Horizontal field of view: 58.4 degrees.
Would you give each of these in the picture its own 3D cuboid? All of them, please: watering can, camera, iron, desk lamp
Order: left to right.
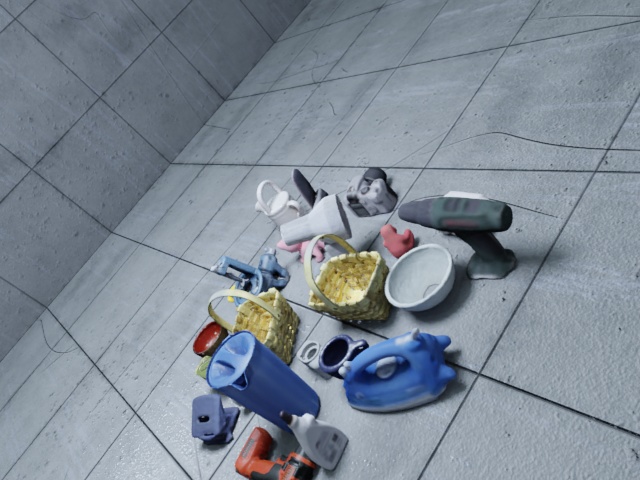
[{"bbox_3d":[-0.132,-0.103,1.789,0.172,0.195,0.101,-25,36,30],"label":"watering can"},{"bbox_3d":[0.013,0.005,1.465,0.203,0.214,0.118,-33,33,19],"label":"desk lamp"},{"bbox_3d":[0.144,-0.148,1.608,0.142,0.101,0.137,-5,48,47],"label":"camera"},{"bbox_3d":[0.124,0.249,1.106,0.257,0.142,0.118,-29,34,25],"label":"iron"}]

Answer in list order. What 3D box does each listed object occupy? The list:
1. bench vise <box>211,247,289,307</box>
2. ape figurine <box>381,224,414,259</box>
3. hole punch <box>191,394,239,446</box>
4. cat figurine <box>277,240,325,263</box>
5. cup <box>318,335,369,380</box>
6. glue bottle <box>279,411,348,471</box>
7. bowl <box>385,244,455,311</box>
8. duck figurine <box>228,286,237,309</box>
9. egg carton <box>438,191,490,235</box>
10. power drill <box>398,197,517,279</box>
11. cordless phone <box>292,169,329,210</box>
[{"bbox_3d":[-0.204,0.096,1.606,0.121,0.220,0.207,-22,37,33],"label":"bench vise"},{"bbox_3d":[0.182,-0.004,1.395,0.077,0.092,0.076,-16,41,39],"label":"ape figurine"},{"bbox_3d":[-0.264,0.437,1.390,0.108,0.091,0.101,-19,39,35],"label":"hole punch"},{"bbox_3d":[-0.056,0.009,1.638,0.127,0.118,0.067,-10,45,44],"label":"cat figurine"},{"bbox_3d":[0.069,0.255,1.211,0.117,0.095,0.091,-30,33,23],"label":"cup"},{"bbox_3d":[-0.019,0.371,1.097,0.037,0.174,0.078,0,52,50],"label":"glue bottle"},{"bbox_3d":[0.228,0.093,1.240,0.167,0.075,0.167,-30,33,23],"label":"bowl"},{"bbox_3d":[-0.223,0.164,1.679,0.104,0.086,0.077,-31,33,22],"label":"duck figurine"},{"bbox_3d":[0.327,-0.056,1.309,0.107,0.070,0.149,-53,32,-15],"label":"egg carton"},{"bbox_3d":[0.293,-0.010,1.156,0.228,0.209,0.076,-7,47,46],"label":"power drill"},{"bbox_3d":[-0.033,-0.113,1.692,0.094,0.185,0.147,-30,33,22],"label":"cordless phone"}]
